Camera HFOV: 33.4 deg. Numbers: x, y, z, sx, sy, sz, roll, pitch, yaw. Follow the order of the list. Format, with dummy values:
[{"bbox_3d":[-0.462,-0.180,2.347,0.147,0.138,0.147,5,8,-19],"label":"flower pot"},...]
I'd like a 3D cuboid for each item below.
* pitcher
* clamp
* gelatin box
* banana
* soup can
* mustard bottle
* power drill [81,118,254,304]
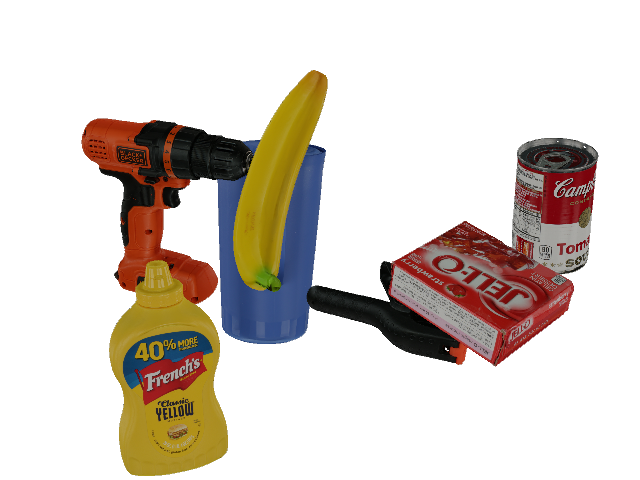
[{"bbox_3d":[-0.064,0.001,1.305,0.145,0.243,0.148,12,16,37],"label":"pitcher"},{"bbox_3d":[0.084,0.069,1.068,0.172,0.039,0.120,26,38,31],"label":"clamp"},{"bbox_3d":[0.099,0.030,0.662,0.073,0.030,0.089,-28,47,-37],"label":"gelatin box"},{"bbox_3d":[-0.032,-0.038,0.806,0.070,0.197,0.037,-20,-40,41],"label":"banana"},{"bbox_3d":[0.203,-0.030,0.932,0.068,0.102,0.068,-2,28,1],"label":"soup can"},{"bbox_3d":[-0.136,0.109,0.941,0.096,0.192,0.058,-8,20,-16],"label":"mustard bottle"},{"bbox_3d":[-0.149,-0.030,1.084,0.185,0.188,0.057,11,30,22],"label":"power drill"}]
